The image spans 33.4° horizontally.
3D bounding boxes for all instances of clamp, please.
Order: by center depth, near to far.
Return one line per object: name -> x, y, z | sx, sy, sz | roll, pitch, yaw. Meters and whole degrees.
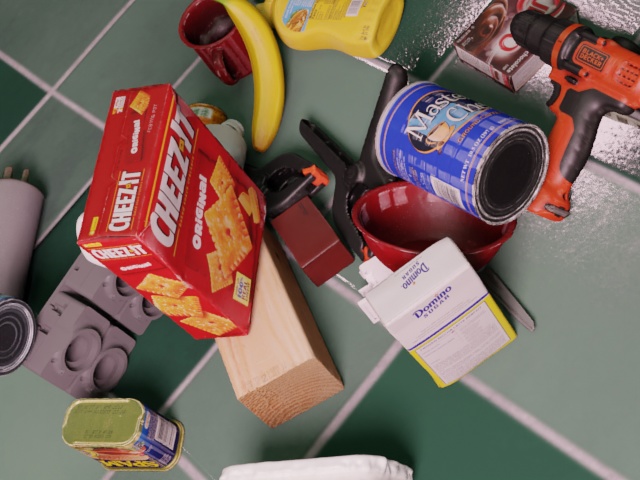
clamp -> 0.039, -0.071, 1.170 | 0.165, 0.036, 0.210 | -17, 71, 47
clamp -> -0.064, -0.064, 1.223 | 0.172, 0.039, 0.120 | -20, 58, 30

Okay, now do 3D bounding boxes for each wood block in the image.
wood block -> -0.063, 0.079, 1.121 | 0.090, 0.090, 0.206 | -30, 54, 6

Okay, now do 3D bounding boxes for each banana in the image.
banana -> -0.077, -0.207, 1.280 | 0.069, 0.198, 0.037 | -20, 8, -18

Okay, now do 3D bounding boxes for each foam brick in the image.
foam brick -> -0.008, 0.001, 1.164 | 0.053, 0.051, 0.078 | -35, 54, 2

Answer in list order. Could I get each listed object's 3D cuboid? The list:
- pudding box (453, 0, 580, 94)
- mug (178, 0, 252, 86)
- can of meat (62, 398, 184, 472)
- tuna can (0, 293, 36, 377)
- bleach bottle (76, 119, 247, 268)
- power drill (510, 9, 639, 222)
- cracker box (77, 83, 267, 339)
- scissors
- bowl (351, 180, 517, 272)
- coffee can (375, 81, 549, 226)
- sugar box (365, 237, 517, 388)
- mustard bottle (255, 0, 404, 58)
pudding box -> 0.220, -0.229, 1.193 | 0.113, 0.039, 0.090 | -47, 53, -5
mug -> -0.118, -0.245, 1.339 | 0.093, 0.081, 0.117 | -17, 56, 16
can of meat -> -0.208, 0.204, 1.123 | 0.102, 0.084, 0.057 | -4, 61, 23
tuna can -> -0.337, 0.099, 1.111 | 0.034, 0.086, 0.086 | 11, 67, 28
bleach bottle -> -0.158, -0.062, 1.180 | 0.103, 0.068, 0.250 | 14, 41, 18
power drill -> 0.230, -0.128, 1.079 | 0.185, 0.057, 0.188 | 38, 107, 40
cracker box -> -0.130, -0.021, 1.019 | 0.072, 0.213, 0.164 | -6, 60, 22
scissors -> 0.168, 0.007, 1.097 | 0.202, 0.016, 0.096 | 34, 81, 36
bowl -> 0.111, -0.003, 1.057 | 0.162, 0.055, 0.162 | 1, 29, -1
coffee can -> 0.137, -0.087, 1.045 | 0.103, 0.102, 0.140 | -50, 46, -8
sugar box -> 0.115, 0.070, 0.986 | 0.093, 0.176, 0.048 | -36, 53, 3
mustard bottle -> 0.001, -0.276, 1.315 | 0.192, 0.058, 0.096 | 12, 67, 30
